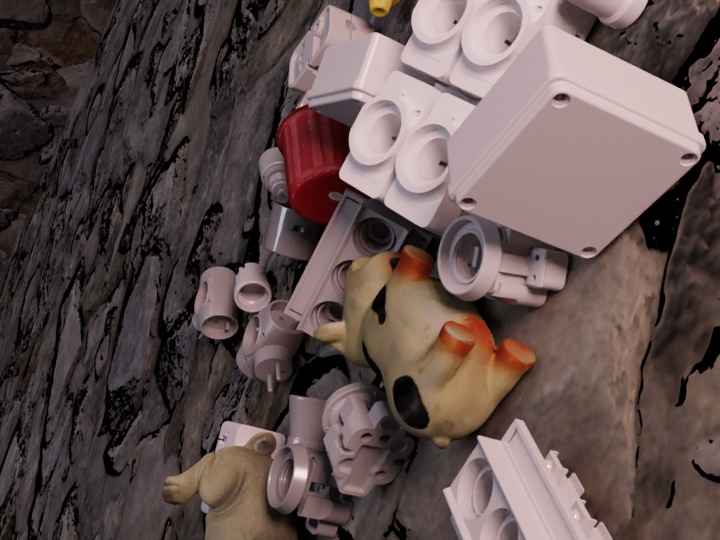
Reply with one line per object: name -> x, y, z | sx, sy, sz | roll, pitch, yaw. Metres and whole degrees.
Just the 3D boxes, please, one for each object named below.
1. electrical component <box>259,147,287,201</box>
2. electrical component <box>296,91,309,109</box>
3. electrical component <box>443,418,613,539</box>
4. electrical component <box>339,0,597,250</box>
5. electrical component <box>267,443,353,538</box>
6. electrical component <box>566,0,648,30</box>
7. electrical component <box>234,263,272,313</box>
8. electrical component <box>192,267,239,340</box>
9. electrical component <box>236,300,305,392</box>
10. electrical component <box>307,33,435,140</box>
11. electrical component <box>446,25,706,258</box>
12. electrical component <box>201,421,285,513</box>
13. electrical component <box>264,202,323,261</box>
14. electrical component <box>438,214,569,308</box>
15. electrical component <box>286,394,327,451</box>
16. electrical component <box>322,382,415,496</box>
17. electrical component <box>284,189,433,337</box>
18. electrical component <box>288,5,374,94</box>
electrical component -> -0.089, -0.103, 1.192 | 0.040, 0.040, 0.078 | -58, 27, 29
electrical component -> -0.035, -0.144, 1.071 | 0.044, 0.065, 0.044 | -58, 9, 15
electrical component -> 0.098, 0.152, 0.584 | 0.078, 0.063, 0.121 | -61, 26, 23
electrical component -> 0.071, -0.124, 0.770 | 0.105, 0.060, 0.186 | 35, 99, 44
electrical component -> -0.039, 0.173, 0.874 | 0.058, 0.057, 0.078 | 17, 89, 66
electrical component -> 0.160, -0.184, 0.704 | 0.040, 0.046, 0.040 | -45, 36, 46
electrical component -> -0.118, 0.018, 1.172 | 0.040, 0.040, 0.046 | -61, 21, 24
electrical component -> -0.173, 0.050, 1.261 | 0.079, 0.044, 0.077 | -54, 30, 36
electrical component -> -0.086, 0.083, 1.052 | 0.077, 0.044, 0.079 | -54, 30, 36
electrical component -> 0.027, -0.144, 0.886 | 0.109, 0.109, 0.056 | 9, 80, 66
electrical component -> 0.123, -0.071, 0.631 | 0.108, 0.109, 0.056 | -50, 30, 41
electrical component -> -0.109, 0.193, 1.018 | 0.056, 0.050, 0.089 | -7, 67, 64
electrical component -> -0.067, -0.039, 1.083 | 0.055, 0.055, 0.047 | 33, 107, 65
electrical component -> 0.089, -0.006, 0.707 | 0.078, 0.057, 0.058 | 14, 95, 59
electrical component -> -0.045, 0.143, 0.928 | 0.044, 0.044, 0.065 | -5, 74, 64
electrical component -> 0.003, 0.123, 0.818 | 0.078, 0.058, 0.057 | -61, 29, 24
electrical component -> 0.000, 0.000, 0.891 | 0.121, 0.079, 0.063 | -62, -3, 22
electrical component -> -0.027, -0.220, 1.115 | 0.095, 0.059, 0.053 | -43, 37, 48
